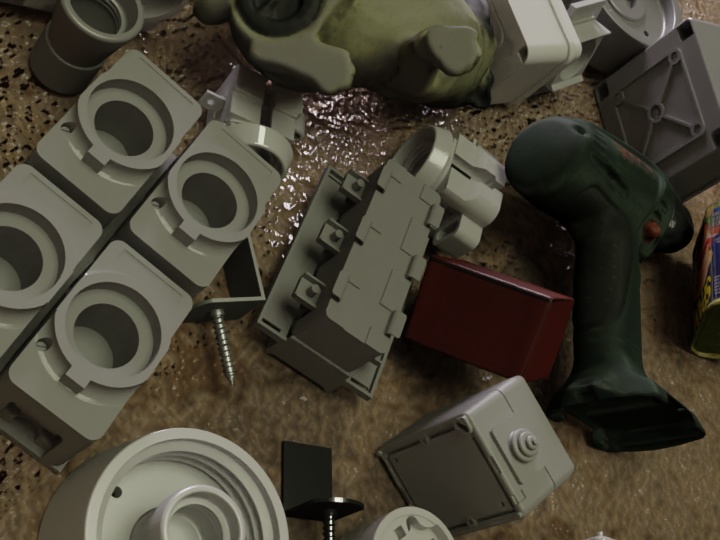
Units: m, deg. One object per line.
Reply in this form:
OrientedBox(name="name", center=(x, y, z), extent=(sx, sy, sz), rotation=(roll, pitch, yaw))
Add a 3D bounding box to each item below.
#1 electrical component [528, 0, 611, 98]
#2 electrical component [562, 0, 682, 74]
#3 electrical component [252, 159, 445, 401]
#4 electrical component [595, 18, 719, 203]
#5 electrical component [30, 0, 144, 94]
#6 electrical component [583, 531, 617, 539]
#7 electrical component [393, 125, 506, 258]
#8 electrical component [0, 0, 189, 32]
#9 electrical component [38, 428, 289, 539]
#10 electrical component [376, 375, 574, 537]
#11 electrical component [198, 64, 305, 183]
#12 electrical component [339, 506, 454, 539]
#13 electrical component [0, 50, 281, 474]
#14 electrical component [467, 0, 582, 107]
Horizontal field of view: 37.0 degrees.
OrientedBox(name="electrical component", center=(0.142, -0.173, 0.800), extent=(0.042, 0.081, 0.064), rotation=(-23, 60, -42))
OrientedBox(name="electrical component", center=(0.198, -0.209, 0.865), extent=(0.108, 0.060, 0.108), rotation=(17, 59, -30))
OrientedBox(name="electrical component", center=(0.000, 0.000, 0.609), extent=(0.079, 0.063, 0.121), rotation=(35, 51, -17))
OrientedBox(name="electrical component", center=(0.245, -0.117, 0.820), extent=(0.056, 0.109, 0.108), rotation=(3, 66, -33))
OrientedBox(name="electrical component", center=(-0.146, -0.121, 0.560), extent=(0.044, 0.065, 0.044), rotation=(17, 58, -30))
OrientedBox(name="electrical component", center=(0.131, 0.185, 0.590), extent=(0.062, 0.096, 0.061), rotation=(21, 57, -27))
OrientedBox(name="electrical component", center=(0.052, -0.055, 0.680), extent=(0.057, 0.058, 0.078), rotation=(33, 52, -23))
OrientedBox(name="electrical component", center=(-0.163, -0.181, 0.562), extent=(0.150, 0.089, 0.061), rotation=(5, 65, -35))
OrientedBox(name="electrical component", center=(-0.083, 0.124, 0.486), extent=(0.108, 0.060, 0.108), rotation=(16, 59, -29))
OrientedBox(name="electrical component", center=(0.069, 0.101, 0.586), extent=(0.061, 0.096, 0.061), rotation=(-27, 87, -42))
OrientedBox(name="electrical component", center=(-0.062, -0.078, 0.616), extent=(0.066, 0.048, 0.055), rotation=(23, 48, -26))
OrientedBox(name="electrical component", center=(0.016, 0.154, 0.553), extent=(0.055, 0.047, 0.055), rotation=(17, 59, -30))
OrientedBox(name="electrical component", center=(-0.127, -0.012, 0.523), extent=(0.105, 0.060, 0.186), rotation=(41, 50, -13))
OrientedBox(name="electrical component", center=(0.098, -0.180, 0.764), extent=(0.057, 0.078, 0.113), rotation=(-11, 75, -37))
